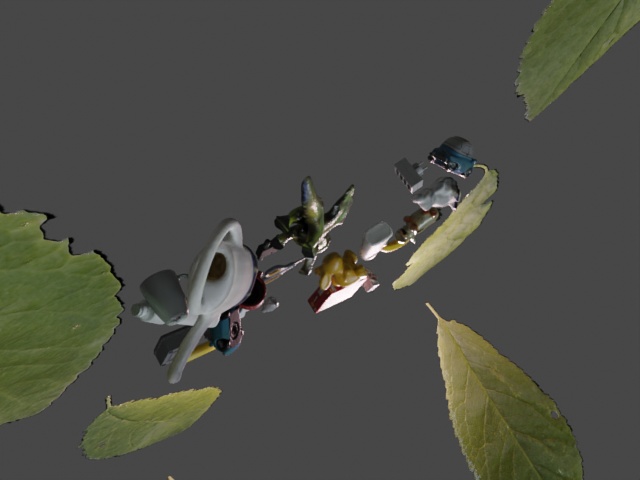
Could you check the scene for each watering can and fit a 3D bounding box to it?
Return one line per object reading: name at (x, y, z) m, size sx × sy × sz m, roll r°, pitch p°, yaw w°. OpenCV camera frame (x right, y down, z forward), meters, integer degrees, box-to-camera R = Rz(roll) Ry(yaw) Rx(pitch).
watering can at (-0.231, 0.121, 1.113) m, size 0.223 × 0.104 × 0.348 m, roll 21°, pitch 86°, yaw -77°

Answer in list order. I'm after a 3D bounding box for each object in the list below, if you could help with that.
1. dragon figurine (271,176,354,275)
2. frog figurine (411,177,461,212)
dragon figurine at (0.004, -0.065, 1.296) m, size 0.247 × 0.123 × 0.401 m, roll -45°, pitch 164°, yaw -36°
frog figurine at (0.393, -0.158, 1.770) m, size 0.159 × 0.124 × 0.136 m, roll 2°, pitch 169°, yaw 2°
